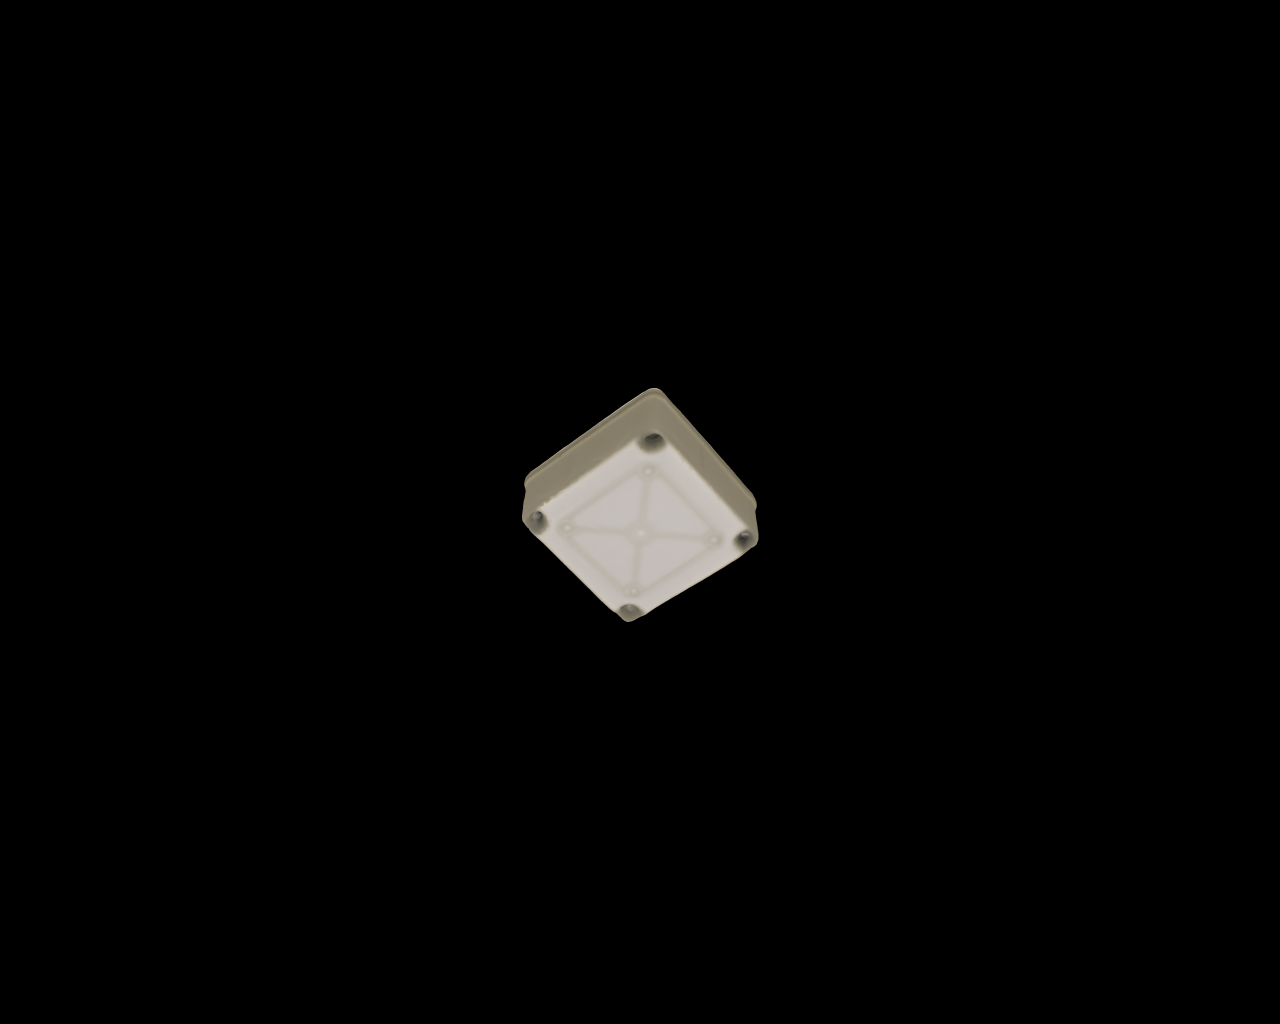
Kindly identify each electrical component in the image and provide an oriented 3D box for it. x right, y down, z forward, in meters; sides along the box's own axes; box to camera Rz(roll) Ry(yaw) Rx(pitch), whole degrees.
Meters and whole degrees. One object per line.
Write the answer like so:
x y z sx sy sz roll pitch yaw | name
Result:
0.001 -0.003 0.650 0.108 0.108 0.056 -33 28 20 | electrical component
